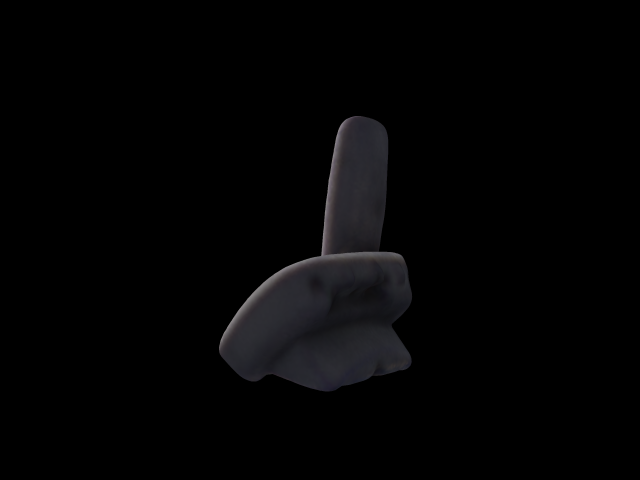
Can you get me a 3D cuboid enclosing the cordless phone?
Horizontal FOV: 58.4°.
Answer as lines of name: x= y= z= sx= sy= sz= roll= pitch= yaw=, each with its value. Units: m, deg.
cordless phone: x=0.004 y=0.001 z=0.400 sx=0.093 sy=0.185 sz=0.148 roll=0 pitch=0 yaw=32
